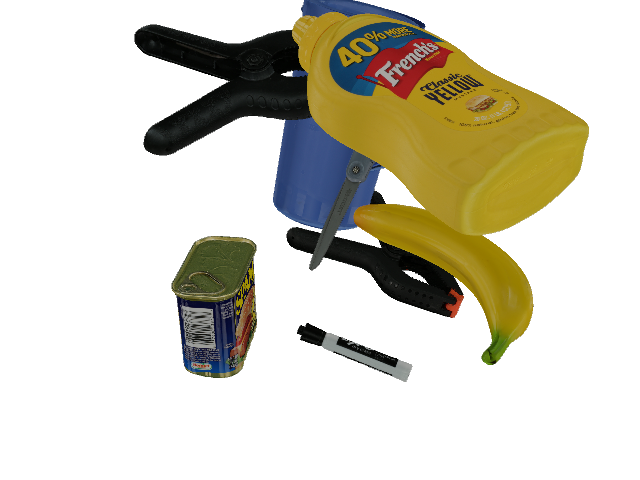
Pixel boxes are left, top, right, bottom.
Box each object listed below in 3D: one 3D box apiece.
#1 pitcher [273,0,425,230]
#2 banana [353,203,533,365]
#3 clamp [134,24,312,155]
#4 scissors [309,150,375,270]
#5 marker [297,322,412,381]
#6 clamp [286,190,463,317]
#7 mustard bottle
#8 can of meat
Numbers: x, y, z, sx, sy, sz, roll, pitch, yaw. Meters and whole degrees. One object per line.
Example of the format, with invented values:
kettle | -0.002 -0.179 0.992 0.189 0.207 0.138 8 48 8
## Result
pitcher | 0.031 -0.135 1.164 0.145 0.243 0.149 10 19 -8
banana | 0.098 0.016 0.782 0.069 0.037 0.198 -11 34 -24
clamp | -0.055 -0.124 0.773 0.171 0.120 0.039 -13 -30 -13
scissors | 0.053 -0.066 0.940 0.096 0.202 0.016 7 -9 20
marker | 0.033 0.112 1.080 0.121 0.020 0.020 22 2 5
clamp | 0.073 0.022 1.246 0.164 0.036 0.210 -21 51 -38
mustard bottle | 0.049 -0.080 0.602 0.096 0.058 0.192 -28 49 -28
can of meat | -0.088 0.057 0.920 0.057 0.084 0.102 3 29 8
